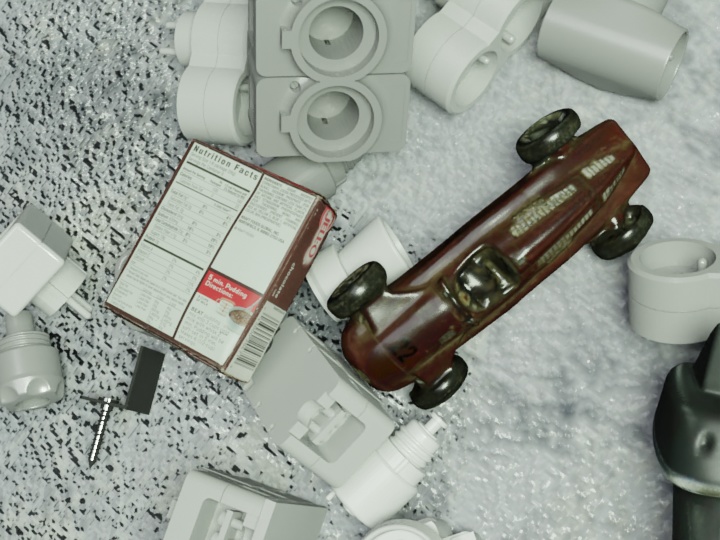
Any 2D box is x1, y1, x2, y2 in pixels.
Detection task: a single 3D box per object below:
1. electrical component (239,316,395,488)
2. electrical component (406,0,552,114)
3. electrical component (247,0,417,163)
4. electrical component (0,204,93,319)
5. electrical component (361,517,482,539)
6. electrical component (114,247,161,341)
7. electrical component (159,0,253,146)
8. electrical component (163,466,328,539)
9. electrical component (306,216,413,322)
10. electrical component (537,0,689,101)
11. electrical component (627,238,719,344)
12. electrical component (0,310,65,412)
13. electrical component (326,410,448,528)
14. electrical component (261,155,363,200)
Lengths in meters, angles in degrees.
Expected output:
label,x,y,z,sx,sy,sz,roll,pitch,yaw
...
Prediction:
label,x,y,z,sx,sy,sz,roll,pitch,yaw
electrical component,-0.024,0.076,0.610,0.050,0.056,0.089,-47,30,1
electrical component,0.071,-0.170,0.663,0.074,0.052,0.138,39,90,22
electrical component,-0.017,-0.143,0.616,0.089,0.150,0.061,-4,33,-11
electrical component,-0.203,0.004,0.694,0.076,0.083,0.047,43,91,-16
electrical component,0.027,0.166,0.587,0.078,0.057,0.058,-22,71,11
electrical component,-0.093,0.008,0.663,0.095,0.059,0.053,-18,72,12
electrical component,-0.098,-0.151,0.709,0.074,0.052,0.138,7,78,18
electrical component,-0.083,0.192,0.596,0.062,0.089,0.150,16,81,20
electrical component,0.000,0.000,0.644,0.055,0.045,0.045,-31,69,7
electrical component,0.157,-0.149,0.635,0.077,0.044,0.079,25,84,21
electrical component,0.213,0.027,0.569,0.138,0.052,0.073,2,117,20
electrical component,-0.217,0.057,0.696,0.043,0.043,0.062,-20,70,11
electrical component,0.018,0.112,0.612,0.078,0.040,0.040,-45,68,2
electrical component,-0.027,-0.064,0.672,0.078,0.040,0.040,-35,68,-12
